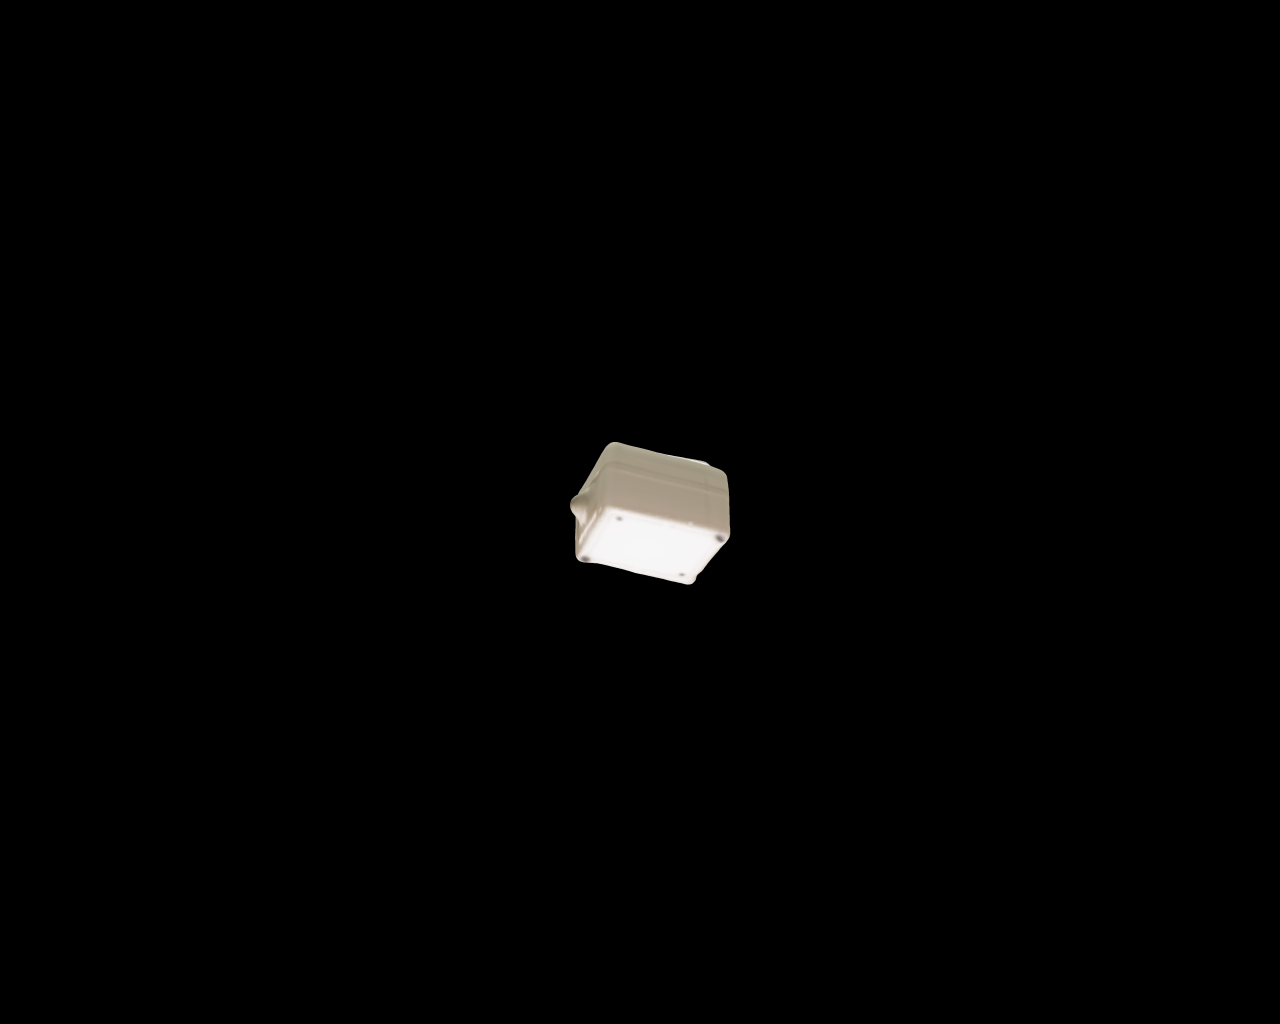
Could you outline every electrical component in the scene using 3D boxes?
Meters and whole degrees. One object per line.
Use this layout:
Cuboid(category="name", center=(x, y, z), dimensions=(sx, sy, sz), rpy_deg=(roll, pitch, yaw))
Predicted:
Cuboid(category="electrical component", center=(0.001, -0.003, 0.650), dimensions=(0.096, 0.061, 0.061), rpy_deg=(14, -40, -17))
